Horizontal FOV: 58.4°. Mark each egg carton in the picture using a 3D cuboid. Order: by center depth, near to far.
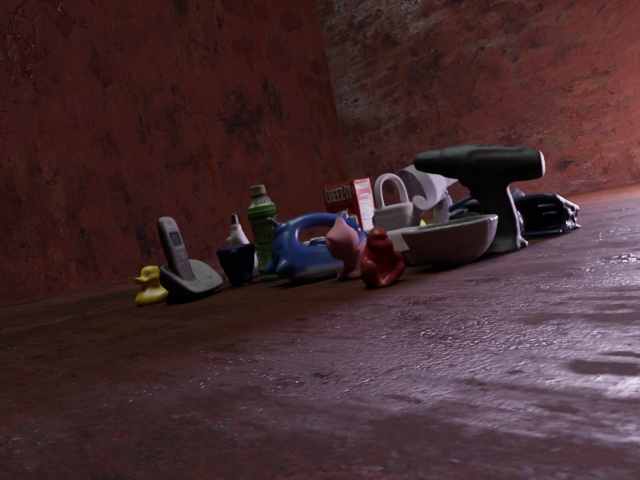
[{"bbox_3d":[0.174,0.012,1.138,0.107,0.069,0.150,-12,3,-32],"label":"egg carton"}]

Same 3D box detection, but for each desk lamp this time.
[{"bbox_3d":[0.314,-0.102,1.461,0.204,0.213,0.117,-12,3,-19],"label":"desk lamp"}]

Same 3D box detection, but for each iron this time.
[{"bbox_3d":[0.011,0.004,1.185,0.259,0.141,0.118,-12,3,-24],"label":"iron"}]

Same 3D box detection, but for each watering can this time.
[{"bbox_3d":[0.182,-0.061,1.338,0.172,0.194,0.101,-9,3,34],"label":"watering can"}]

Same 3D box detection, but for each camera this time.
[{"bbox_3d":[0.321,-0.035,1.220,0.137,0.101,0.142,-12,3,-34],"label":"camera"}]

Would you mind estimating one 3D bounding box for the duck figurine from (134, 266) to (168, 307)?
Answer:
[{"bbox_3d":[-0.380,0.101,1.319,0.077,0.086,0.105,-9,3,40],"label":"duck figurine"}]

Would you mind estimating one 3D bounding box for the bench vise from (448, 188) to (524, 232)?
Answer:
[{"bbox_3d":[0.383,-0.112,1.323,0.206,0.220,0.122,-8,3,42],"label":"bench vise"}]

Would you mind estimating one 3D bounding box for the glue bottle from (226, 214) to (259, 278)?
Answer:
[{"bbox_3d":[-0.209,0.017,1.486,0.078,0.173,0.037,-10,3,7],"label":"glue bottle"}]

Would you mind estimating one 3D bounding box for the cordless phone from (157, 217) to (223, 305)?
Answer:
[{"bbox_3d":[-0.290,0.036,1.248,0.094,0.185,0.148,-10,3,18],"label":"cordless phone"}]

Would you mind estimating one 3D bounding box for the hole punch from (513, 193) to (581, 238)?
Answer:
[{"bbox_3d":[0.459,-0.054,1.168,0.101,0.091,0.108,-13,3,-37],"label":"hole punch"}]

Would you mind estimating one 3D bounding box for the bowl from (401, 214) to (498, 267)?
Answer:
[{"bbox_3d":[0.227,0.006,0.989,0.167,0.075,0.167,-11,2,1],"label":"bowl"}]

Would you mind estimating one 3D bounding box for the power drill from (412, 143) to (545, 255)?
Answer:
[{"bbox_3d":[0.295,-0.078,1.046,0.229,0.208,0.076,-10,3,21],"label":"power drill"}]

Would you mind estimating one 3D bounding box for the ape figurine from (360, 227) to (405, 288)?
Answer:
[{"bbox_3d":[0.094,0.025,0.905,0.078,0.092,0.076,-11,3,-15],"label":"ape figurine"}]

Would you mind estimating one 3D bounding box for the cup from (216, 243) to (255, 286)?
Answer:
[{"bbox_3d":[-0.189,0.060,1.330,0.091,0.095,0.117,-11,3,-5],"label":"cup"}]

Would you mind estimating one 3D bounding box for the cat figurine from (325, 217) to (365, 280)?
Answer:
[{"bbox_3d":[0.063,0.011,1.071,0.128,0.118,0.067,-12,3,-29],"label":"cat figurine"}]
